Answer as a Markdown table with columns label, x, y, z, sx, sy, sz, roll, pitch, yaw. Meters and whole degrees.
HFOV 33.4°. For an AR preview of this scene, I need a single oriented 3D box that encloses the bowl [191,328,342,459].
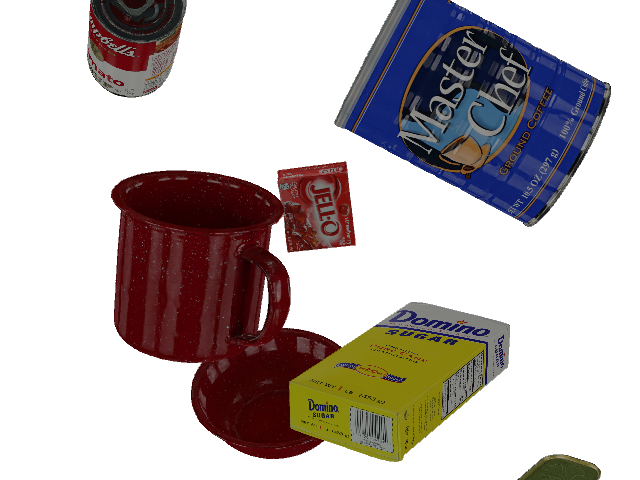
| label | x | y | z | sx | sy | sz | roll | pitch | yaw |
| --- | --- | --- | --- | --- | --- | --- | --- | --- | --- |
| bowl | -0.042 | 0.157 | 1.031 | 0.162 | 0.055 | 0.162 | -3 | 37 | 2 |

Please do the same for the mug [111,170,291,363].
| label | x | y | z | sx | sy | sz | roll | pitch | yaw |
| --- | --- | --- | --- | --- | --- | --- | --- | --- | --- |
| mug | -0.062 | 0.018 | 0.583 | 0.117 | 0.081 | 0.093 | 23 | 26 | 33 |

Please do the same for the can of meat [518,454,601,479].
| label | x | y | z | sx | sy | sz | roll | pitch | yaw |
| --- | --- | --- | --- | --- | --- | --- | --- | --- | --- |
| can of meat | 0.200 | 0.248 | 0.923 | 0.058 | 0.084 | 0.101 | 11 | 26 | 41 |

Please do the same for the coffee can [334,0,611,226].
| label | x | y | z | sx | sy | sz | roll | pitch | yaw |
| --- | --- | --- | --- | --- | --- | --- | --- | --- | --- |
| coffee can | 0.094 | -0.086 | 0.670 | 0.140 | 0.103 | 0.103 | 28 | -1 | -1 |

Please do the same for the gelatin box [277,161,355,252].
| label | x | y | z | sx | sy | sz | roll | pitch | yaw |
| --- | --- | --- | --- | --- | --- | --- | --- | --- | --- |
| gelatin box | -0.004 | -0.034 | 1.112 | 0.073 | 0.089 | 0.030 | -6 | 30 | 1 |

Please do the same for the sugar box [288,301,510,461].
| label | x | y | z | sx | sy | sz | roll | pitch | yaw |
| --- | --- | --- | --- | --- | --- | --- | --- | --- | --- |
| sugar box | 0.064 | 0.100 | 0.804 | 0.093 | 0.048 | 0.175 | 12 | 26 | 32 |

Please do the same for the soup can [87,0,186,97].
| label | x | y | z | sx | sy | sz | roll | pitch | yaw |
| --- | --- | --- | --- | --- | --- | --- | --- | --- | --- |
| soup can | -0.140 | -0.158 | 0.801 | 0.068 | 0.068 | 0.102 | 0 | -16 | -14 |
